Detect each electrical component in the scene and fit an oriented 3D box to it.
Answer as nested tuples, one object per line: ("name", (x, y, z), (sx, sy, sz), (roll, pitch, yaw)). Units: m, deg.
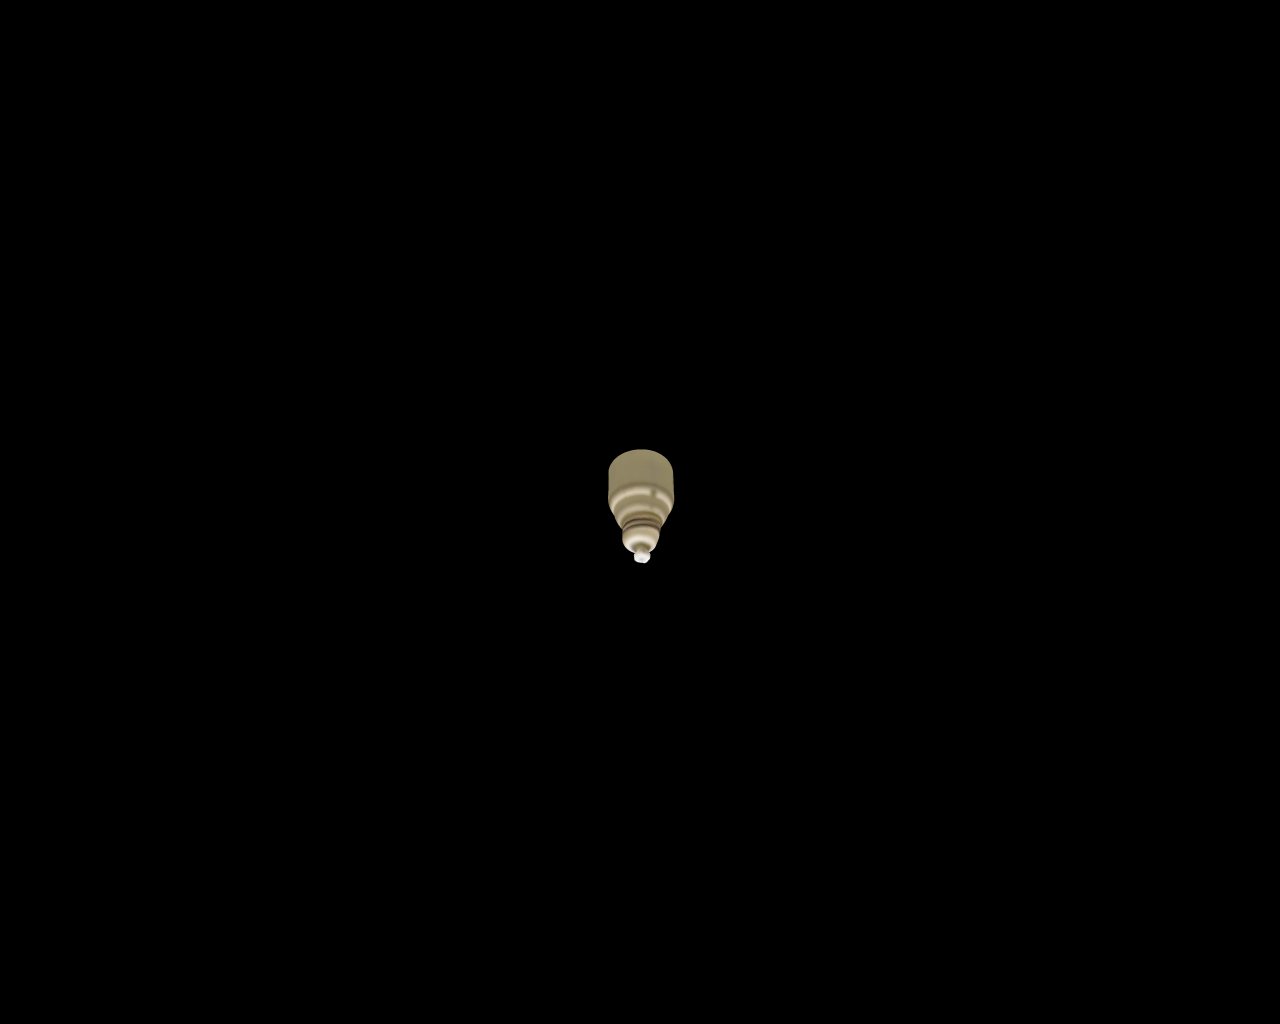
("electrical component", (0.001, -0.003, 0.650), (0.040, 0.078, 0.040), (0, -39, 0))
